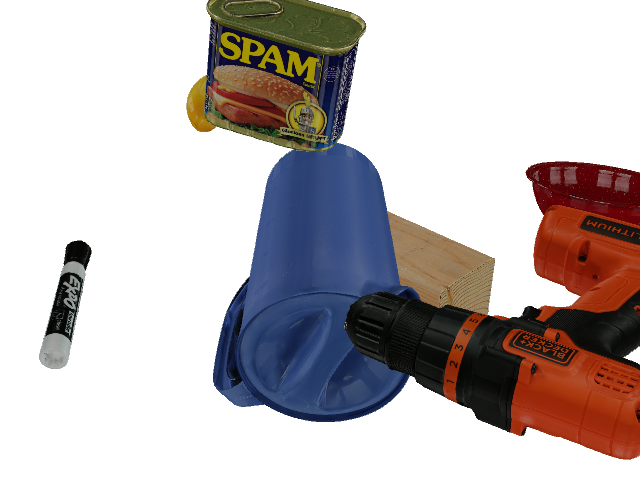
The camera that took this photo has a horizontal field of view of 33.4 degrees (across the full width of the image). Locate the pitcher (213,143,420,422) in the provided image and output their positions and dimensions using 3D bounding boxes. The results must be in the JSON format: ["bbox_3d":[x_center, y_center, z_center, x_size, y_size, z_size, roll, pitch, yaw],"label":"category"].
[{"bbox_3d":[-0.006,0.027,0.890,0.149,0.145,0.243,6,36,-4],"label":"pitcher"}]

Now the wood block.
[{"bbox_3d":[0.060,0.033,1.072,0.206,0.091,0.090,26,38,35],"label":"wood block"}]

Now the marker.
[{"bbox_3d":[-0.176,0.040,0.741,0.020,0.020,0.121,0,38,-2],"label":"marker"}]

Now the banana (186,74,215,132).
[{"bbox_3d":[-0.072,-0.126,0.956,0.070,0.037,0.197,38,21,18],"label":"banana"}]

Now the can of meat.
[{"bbox_3d":[-0.027,-0.114,0.715,0.102,0.084,0.057,18,39,11],"label":"can of meat"}]

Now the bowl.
[{"bbox_3d":[0.290,-0.036,1.109,0.162,0.055,0.162,5,19,-2],"label":"bowl"}]

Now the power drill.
[{"bbox_3d":[0.131,0.044,0.642,0.185,0.057,0.187,20,36,26],"label":"power drill"}]
